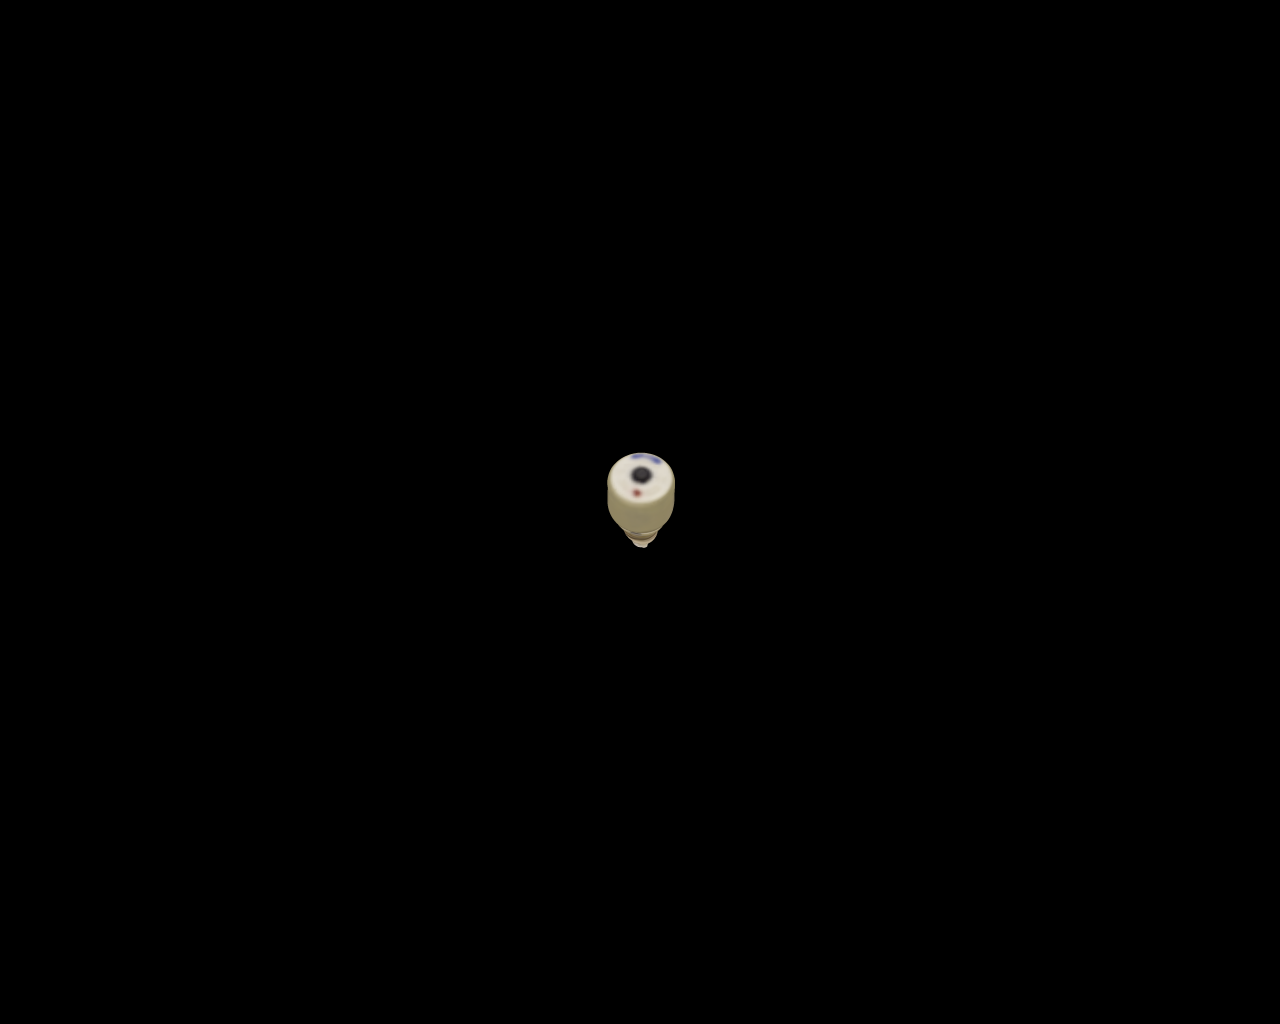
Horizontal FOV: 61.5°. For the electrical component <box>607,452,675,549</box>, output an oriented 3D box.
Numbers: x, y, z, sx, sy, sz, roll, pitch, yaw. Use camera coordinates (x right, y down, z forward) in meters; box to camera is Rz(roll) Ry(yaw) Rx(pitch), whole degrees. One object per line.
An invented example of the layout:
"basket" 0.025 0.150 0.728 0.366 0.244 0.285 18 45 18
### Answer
"electrical component" 0.001 -0.003 0.650 0.040 0.040 0.078 0 -33 0
